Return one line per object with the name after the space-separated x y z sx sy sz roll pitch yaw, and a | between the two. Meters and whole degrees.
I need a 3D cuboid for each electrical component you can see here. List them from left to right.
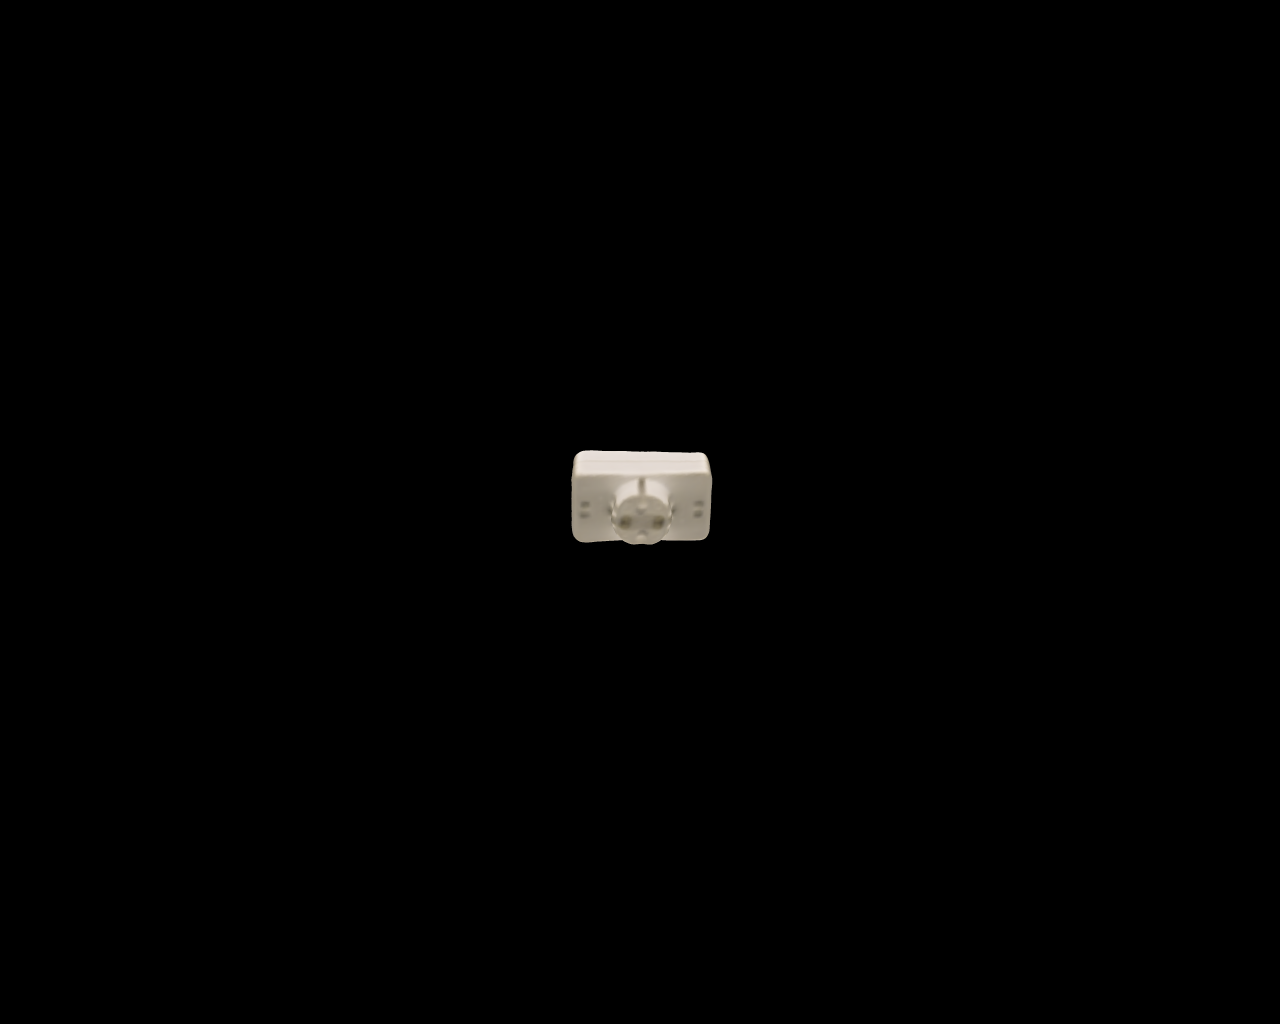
0.001 -0.003 0.650 0.083 0.047 0.076 0 24 0 | electrical component
